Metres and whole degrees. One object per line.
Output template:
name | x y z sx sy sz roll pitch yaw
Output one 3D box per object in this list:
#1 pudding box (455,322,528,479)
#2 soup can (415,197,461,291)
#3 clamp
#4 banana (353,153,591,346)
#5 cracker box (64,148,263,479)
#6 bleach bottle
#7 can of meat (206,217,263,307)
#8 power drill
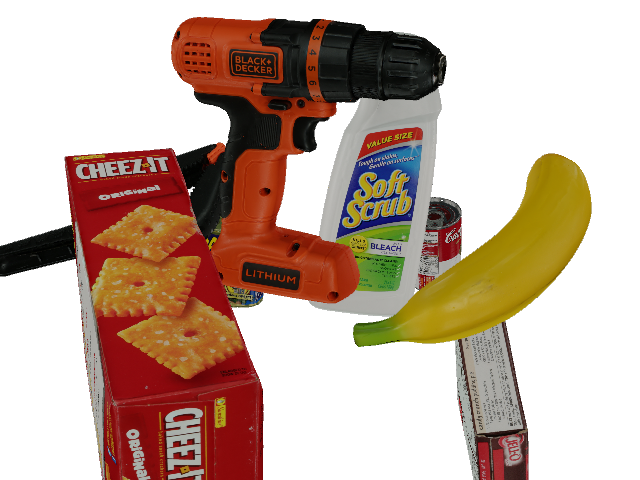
pudding box | 0.118 0.116 0.734 0.039 0.090 0.113 -7 42 2
soup can | 0.141 0.007 1.326 0.068 0.102 0.068 -4 34 2
clamp | -0.156 -0.007 0.852 0.165 0.209 0.036 26 -28 31
banana | 0.099 0.000 0.553 0.070 0.037 0.197 16 38 37
cracker box | -0.086 0.072 0.564 0.072 0.164 0.214 -7 34 -14
bleach bottle | 0.049 -0.060 0.955 0.102 0.251 0.068 6 19 1
can of meat | -0.106 0.020 1.119 0.102 0.084 0.057 9 16 13
power drill | -0.009 -0.055 0.716 0.185 0.188 0.057 9 22 21
